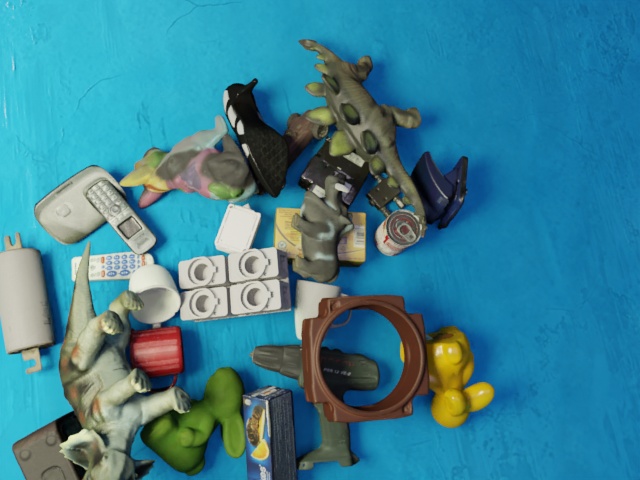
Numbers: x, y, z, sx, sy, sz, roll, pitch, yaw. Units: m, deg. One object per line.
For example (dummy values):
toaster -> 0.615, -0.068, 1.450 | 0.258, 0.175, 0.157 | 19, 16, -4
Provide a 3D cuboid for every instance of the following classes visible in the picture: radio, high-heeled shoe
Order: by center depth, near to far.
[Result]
radio -> -0.380, 0.388, 0.839 | 0.073, 0.131, 0.229 | -29, 82, -11
high-heeled shoe -> -0.132, -0.182, 0.997 | 0.086, 0.145, 0.248 | -3, 79, -31

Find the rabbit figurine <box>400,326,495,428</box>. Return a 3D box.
rabbit figurine -> 0.234, 0.252, 0.951 | 0.122, 0.162, 0.173 | -7, 96, -21

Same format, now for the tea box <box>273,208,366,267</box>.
tea box -> -0.002, -0.003, 1.006 | 0.170, 0.068, 0.098 | 4, 77, -5

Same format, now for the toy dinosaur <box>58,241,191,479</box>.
toy dinosaur -> -0.332, 0.208, 0.811 | 0.192, 0.131, 0.405 | -39, 59, 9

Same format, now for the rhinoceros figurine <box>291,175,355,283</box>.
rhinoceros figurine -> 0.006, -0.021, 0.938 | 0.112, 0.073, 0.190 | 7, 78, -4

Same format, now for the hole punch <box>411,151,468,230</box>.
hole punch -> 0.223, -0.097, 1.027 | 0.092, 0.142, 0.116 | 11, 63, -6

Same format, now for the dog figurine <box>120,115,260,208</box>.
dog figurine -> -0.240, -0.113, 0.969 | 0.219, 0.108, 0.192 | -28, 59, -2

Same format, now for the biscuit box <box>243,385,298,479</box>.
biscuit box -> -0.080, 0.345, 0.874 | 0.063, 0.059, 0.202 | -5, 92, -52

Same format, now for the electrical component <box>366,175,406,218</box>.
electrical component -> 0.124, -0.090, 1.065 | 0.063, 0.021, 0.094 | -37, 84, -13

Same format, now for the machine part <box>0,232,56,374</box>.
machine part -> -0.504, 0.104, 0.915 | 0.079, 0.079, 0.243 | -14, 79, -10

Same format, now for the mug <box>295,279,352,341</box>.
mug -> 0.002, 0.132, 0.976 | 0.110, 0.081, 0.107 | 12, 86, -8

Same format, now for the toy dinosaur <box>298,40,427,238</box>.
toy dinosaur -> 0.087, -0.211, 1.003 | 0.198, 0.105, 0.471 | -23, 71, -43

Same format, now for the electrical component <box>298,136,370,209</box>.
electrical component -> 0.025, -0.117, 1.041 | 0.115, 0.058, 0.134 | 32, 76, 3

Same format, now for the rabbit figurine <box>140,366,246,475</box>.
rabbit figurine -> -0.186, 0.296, 0.889 | 0.170, 0.121, 0.159 | -44, 93, -11

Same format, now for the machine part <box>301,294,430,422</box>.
machine part -> 0.074, 0.193, 0.891 | 0.201, 0.087, 0.201 | 0, 79, -13

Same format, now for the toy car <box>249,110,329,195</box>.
toy car -> -0.067, -0.171, 1.024 | 0.089, 0.053, 0.202 | 28, 72, 39

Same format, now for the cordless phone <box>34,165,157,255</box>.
cordless phone -> -0.394, -0.026, 0.958 | 0.146, 0.089, 0.184 | -41, 89, -14

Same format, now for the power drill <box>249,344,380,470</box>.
power drill -> -0.010, 0.288, 0.942 | 0.232, 0.086, 0.207 | 2, 70, -9
